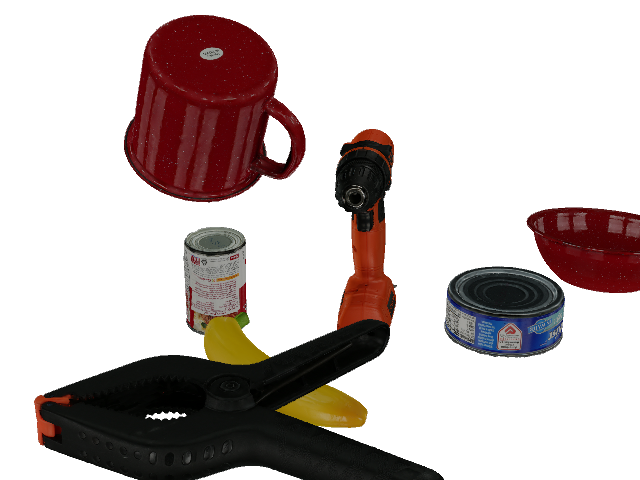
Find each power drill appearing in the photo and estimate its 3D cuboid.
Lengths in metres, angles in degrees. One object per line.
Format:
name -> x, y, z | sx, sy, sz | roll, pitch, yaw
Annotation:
power drill -> 0.045, -0.004, 1.049 | 0.057, 0.188, 0.184 | 4, 20, 9

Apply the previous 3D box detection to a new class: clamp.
clamp -> -0.044, 0.088, 0.577 | 0.210, 0.036, 0.164 | 2, 24, -1

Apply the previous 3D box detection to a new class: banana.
banana -> -0.043, 0.102, 0.861 | 0.069, 0.037, 0.198 | -19, 32, -28

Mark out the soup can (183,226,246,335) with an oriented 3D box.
soup can -> -0.115, 0.044, 1.169 | 0.068, 0.102, 0.068 | 1, 25, -1

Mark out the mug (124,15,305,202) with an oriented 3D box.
mug -> -0.062, -0.079, 0.661 | 0.117, 0.082, 0.093 | 30, 49, 10

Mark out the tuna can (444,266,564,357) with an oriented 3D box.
tuna can -> 0.134, 0.050, 0.776 | 0.086, 0.034, 0.086 | 0, 23, 0

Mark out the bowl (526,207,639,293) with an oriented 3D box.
bowl -> 0.288, 0.013, 1.085 | 0.162, 0.055, 0.162 | 3, 17, -1
